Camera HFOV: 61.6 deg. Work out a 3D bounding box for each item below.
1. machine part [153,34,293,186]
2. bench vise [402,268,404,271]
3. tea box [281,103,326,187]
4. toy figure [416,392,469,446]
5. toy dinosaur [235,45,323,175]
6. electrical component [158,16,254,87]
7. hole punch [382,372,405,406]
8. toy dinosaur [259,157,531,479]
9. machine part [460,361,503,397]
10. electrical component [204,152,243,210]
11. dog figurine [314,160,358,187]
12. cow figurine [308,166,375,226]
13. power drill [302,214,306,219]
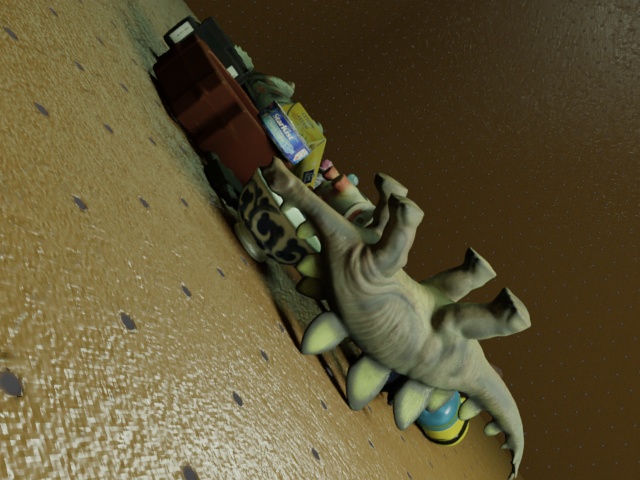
[{"bbox_3d":[-0.137,-0.173,0.772,0.201,0.087,0.201,59,6,35],"label":"machine part"},{"bbox_3d":[0.085,0.023,1.238,0.240,0.129,0.224,35,22,-44],"label":"bench vise"},{"bbox_3d":[-0.054,-0.138,0.928,0.098,0.068,0.169,58,-26,24],"label":"tea box"},{"bbox_3d":[0.177,0.257,0.818,0.082,0.089,0.180,22,-16,32],"label":"toy figure"},{"bbox_3d":[-0.118,-0.279,1.109,0.192,0.131,0.405,19,22,-39],"label":"toy dinosaur"},{"bbox_3d":[-0.192,-0.293,0.877,0.134,0.115,0.058,55,4,-6],"label":"electrical component"},{"bbox_3d":[0.101,0.149,0.706,0.092,0.116,0.142,39,-2,14],"label":"hole punch"},{"bbox_3d":[0.104,0.094,0.560,0.471,0.198,0.105,42,18,-14],"label":"toy dinosaur"},{"bbox_3d":[0.214,0.218,0.899,0.179,0.056,0.179,21,-16,7],"label":"machine part"},{"bbox_3d":[-0.113,-0.067,0.663,0.063,0.021,0.094,48,8,-51],"label":"electrical component"},{"bbox_3d":[-0.017,-0.094,1.217,0.108,0.191,0.219,38,34,9],"label":"dog figurine"},{"bbox_3d":[0.045,-0.029,0.759,0.127,0.085,0.195,45,2,-18],"label":"cow figurine"},{"bbox_3d":[-0.001,0.038,0.743,0.207,0.086,0.232,48,1,15],"label":"power drill"}]
